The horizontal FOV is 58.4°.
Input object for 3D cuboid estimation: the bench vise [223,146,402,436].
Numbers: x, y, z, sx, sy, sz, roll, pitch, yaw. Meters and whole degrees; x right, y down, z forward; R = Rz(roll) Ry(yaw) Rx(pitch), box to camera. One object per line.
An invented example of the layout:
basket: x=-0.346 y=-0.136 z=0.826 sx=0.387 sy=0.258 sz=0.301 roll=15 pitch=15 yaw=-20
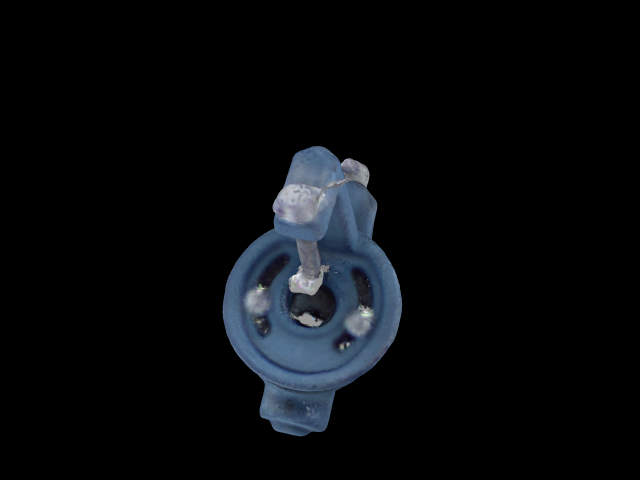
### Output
bench vise: x=-0.008 y=0.002 z=0.400 sx=0.121 sy=0.220 sz=0.207 roll=-3 pitch=50 yaw=-2
